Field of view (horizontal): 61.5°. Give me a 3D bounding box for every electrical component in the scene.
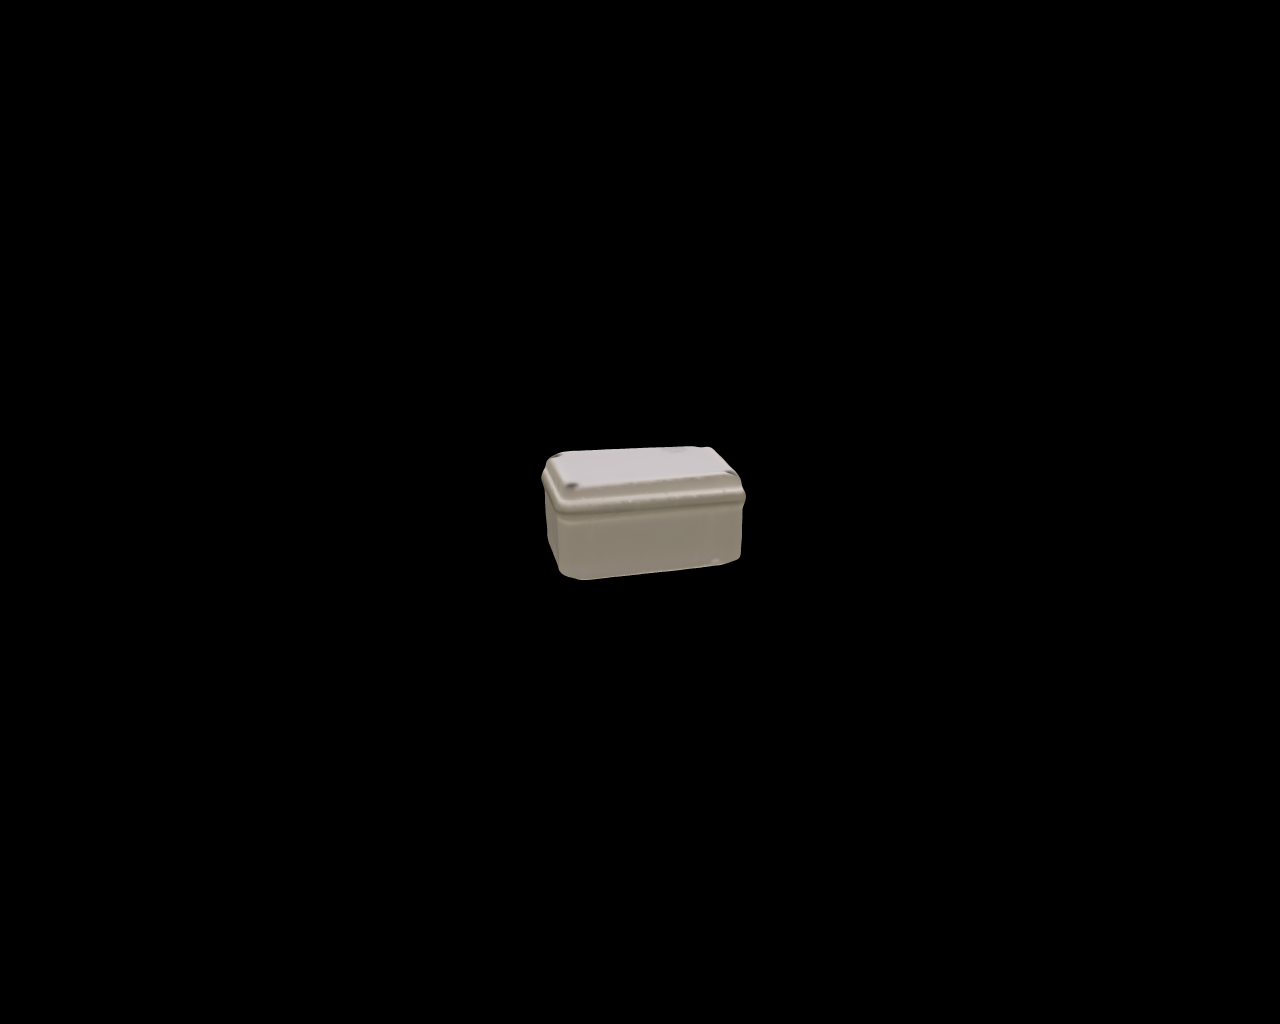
[{"bbox_3d":[0.001,-0.003,0.650,0.113,0.057,0.078,-4,20,-12],"label":"electrical component"}]
